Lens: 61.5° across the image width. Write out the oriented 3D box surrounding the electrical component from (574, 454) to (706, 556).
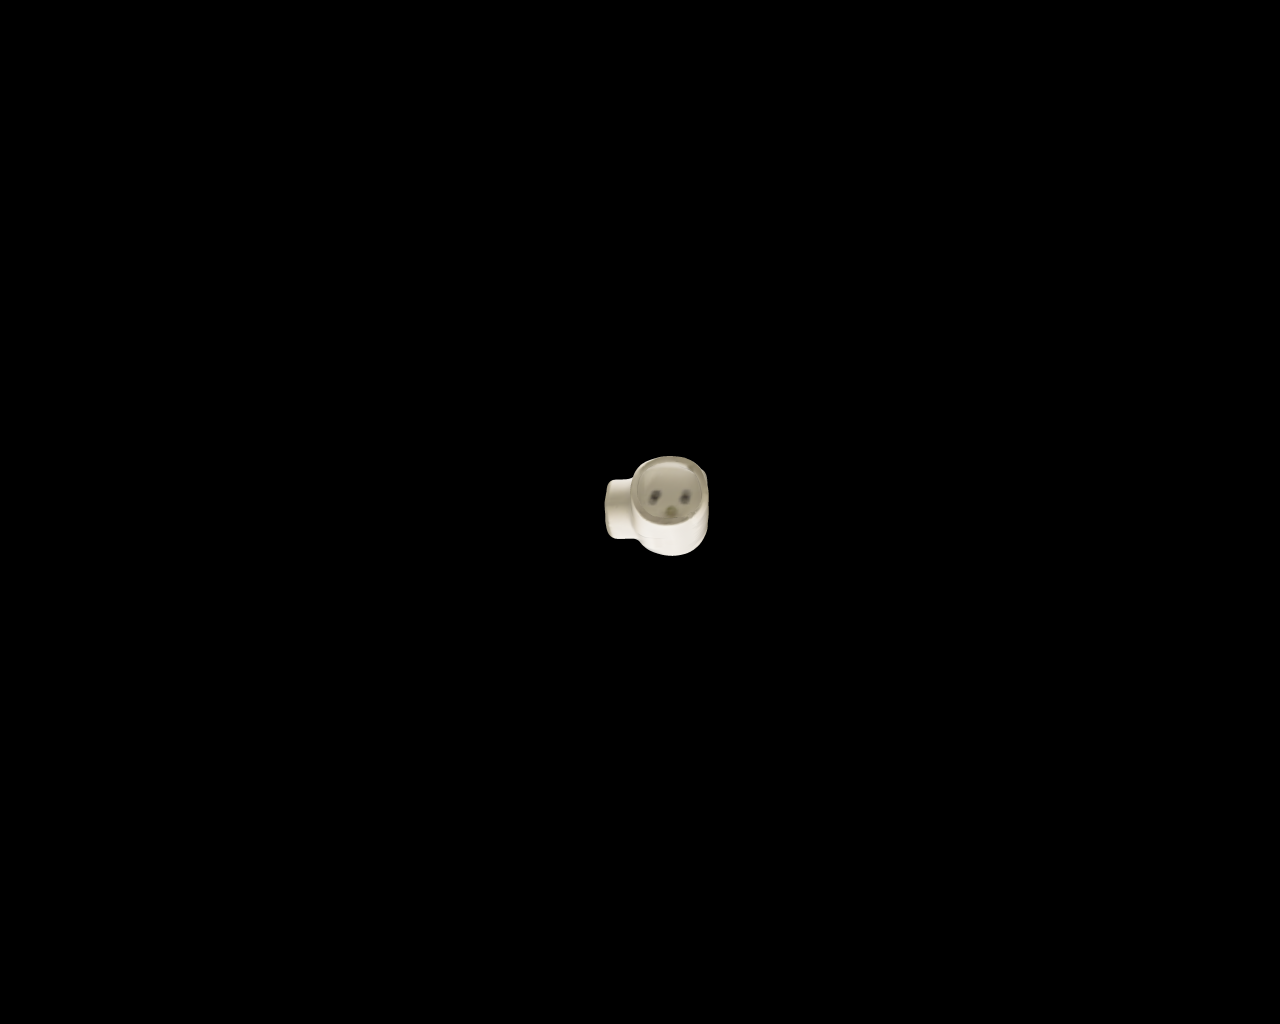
[{"bbox_3d":[0.001,-0.003,0.650,0.079,0.043,0.077,-1,-15,4],"label":"electrical component"}]
